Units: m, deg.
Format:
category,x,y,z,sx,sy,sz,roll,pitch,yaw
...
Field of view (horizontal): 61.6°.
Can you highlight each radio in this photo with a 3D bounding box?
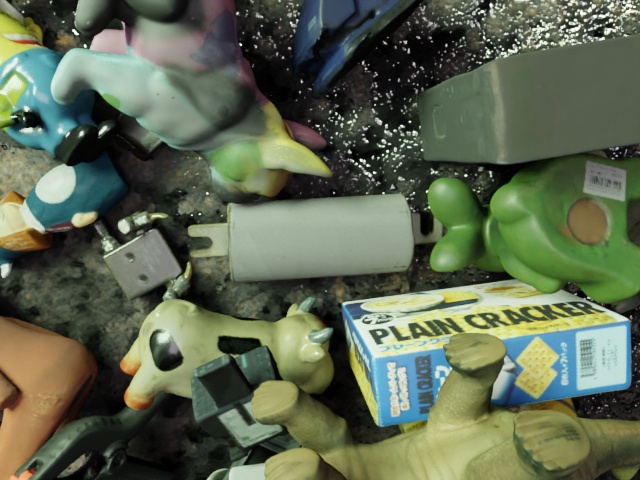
category,x,y,z,sx,sy,sz,roll,pitch,yaw
radio,0.165,-0.106,0.441,0.131,0.230,0.073,-9,98,-1

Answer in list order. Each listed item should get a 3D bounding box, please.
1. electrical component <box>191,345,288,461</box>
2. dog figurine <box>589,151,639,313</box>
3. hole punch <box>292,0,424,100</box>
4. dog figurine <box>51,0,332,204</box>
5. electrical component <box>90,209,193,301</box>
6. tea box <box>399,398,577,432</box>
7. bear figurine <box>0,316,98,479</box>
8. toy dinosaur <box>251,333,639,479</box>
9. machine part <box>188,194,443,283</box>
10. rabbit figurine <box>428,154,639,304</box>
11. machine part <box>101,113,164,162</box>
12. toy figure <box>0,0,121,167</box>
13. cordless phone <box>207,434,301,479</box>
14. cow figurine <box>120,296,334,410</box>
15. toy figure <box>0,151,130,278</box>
category,x,y,z,sx,sy,sz,roll,pitch,yaw
electrical component,-0.068,0.125,0.442,0.075,0.048,0.119,-27,127,1
dog figurine,0.301,-0.006,0.502,0.190,0.172,0.121,43,81,-17
hole punch,0.018,-0.197,0.464,0.092,0.142,0.116,45,78,-12
dog figurine,-0.077,-0.129,0.432,0.219,0.109,0.191,23,115,-18
electrical component,-0.165,0.017,0.513,0.078,0.045,0.102,-23,100,-4
tea box,0.170,0.184,0.561,0.170,0.068,0.098,-22,101,-3
bear figurine,-0.308,0.108,0.475,0.196,0.120,0.132,27,98,-7
toy dinosaur,0.111,0.168,0.386,0.472,0.105,0.198,-6,127,1
machine part,-0.001,-0.002,0.513,0.243,0.079,0.079,-3,98,-7
rabbit figurine,0.175,-0.001,0.482,0.159,0.170,0.121,1,80,-11
machine part,-0.133,-0.130,0.501,0.139,0.039,0.084,-40,105,-1
toy figure,-0.257,-0.134,0.452,0.089,0.082,0.180,-43,89,-3
cordless phone,-0.040,0.256,0.527,0.146,0.089,0.184,28,101,-9
cow figurine,-0.073,0.106,0.510,0.195,0.086,0.127,20,109,-26
toy figure,-0.252,-0.027,0.492,0.154,0.064,0.057,-32,127,-5
